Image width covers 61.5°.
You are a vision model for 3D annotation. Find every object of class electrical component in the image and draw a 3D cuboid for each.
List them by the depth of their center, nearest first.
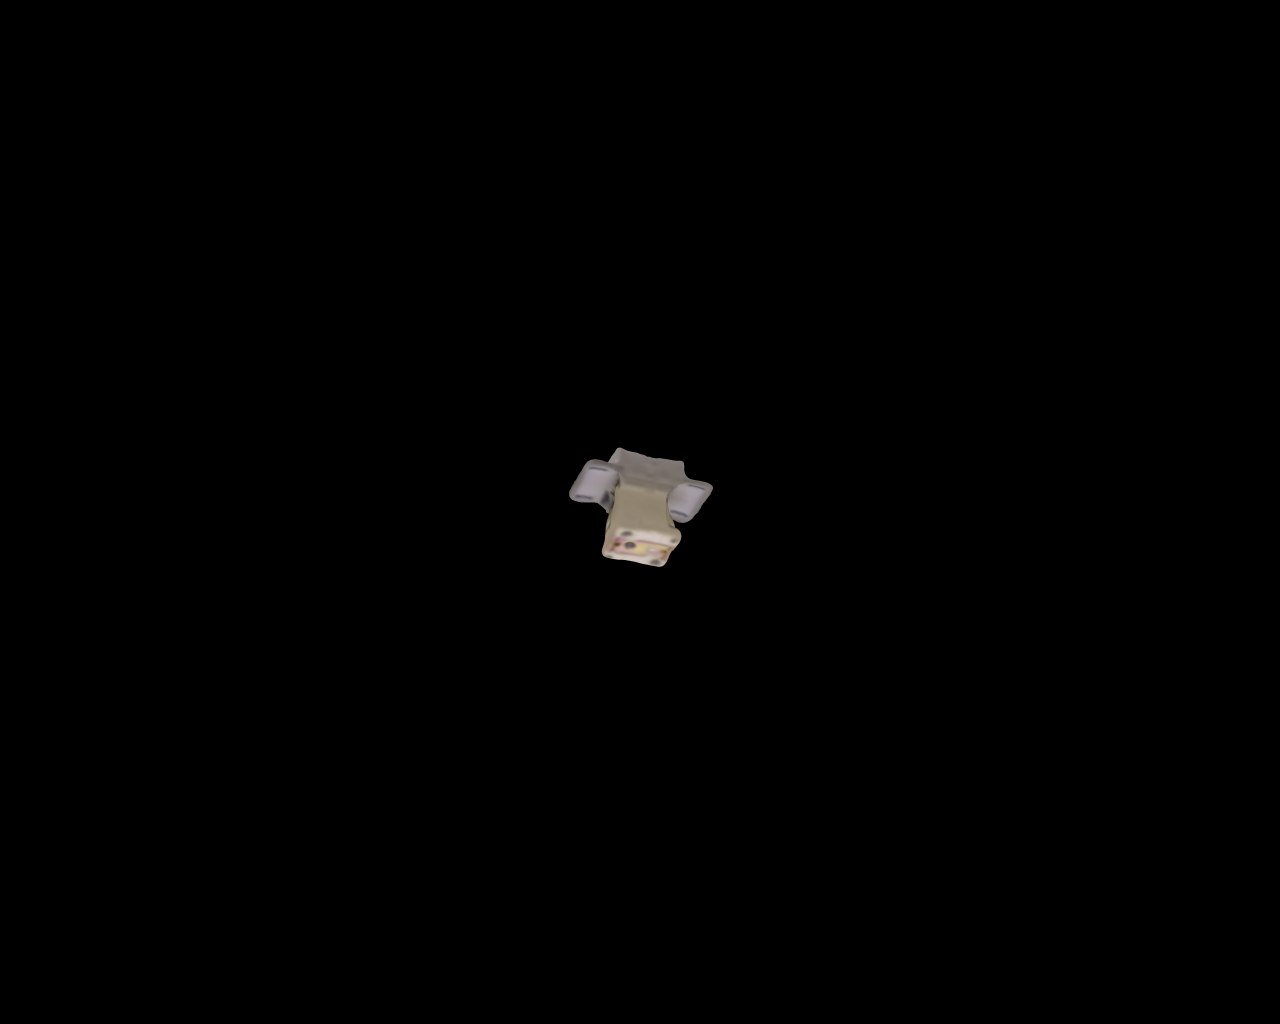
[{"bbox_3d":[0.001,-0.003,0.650,0.081,0.064,0.042,11,-36,-16],"label":"electrical component"}]
